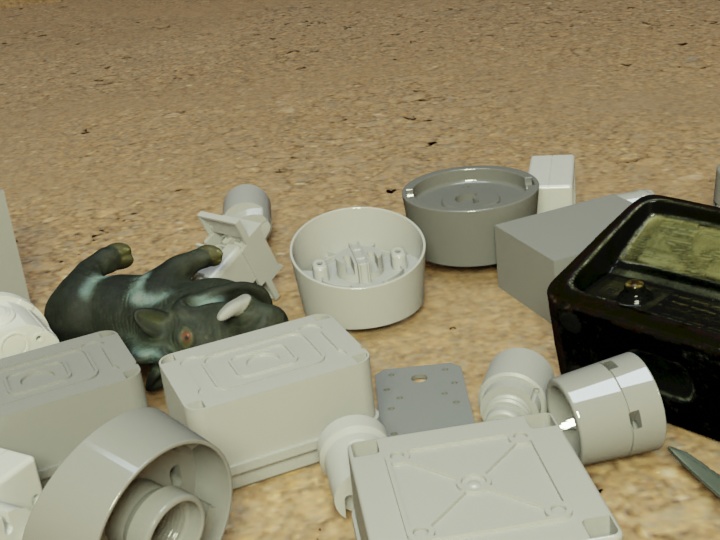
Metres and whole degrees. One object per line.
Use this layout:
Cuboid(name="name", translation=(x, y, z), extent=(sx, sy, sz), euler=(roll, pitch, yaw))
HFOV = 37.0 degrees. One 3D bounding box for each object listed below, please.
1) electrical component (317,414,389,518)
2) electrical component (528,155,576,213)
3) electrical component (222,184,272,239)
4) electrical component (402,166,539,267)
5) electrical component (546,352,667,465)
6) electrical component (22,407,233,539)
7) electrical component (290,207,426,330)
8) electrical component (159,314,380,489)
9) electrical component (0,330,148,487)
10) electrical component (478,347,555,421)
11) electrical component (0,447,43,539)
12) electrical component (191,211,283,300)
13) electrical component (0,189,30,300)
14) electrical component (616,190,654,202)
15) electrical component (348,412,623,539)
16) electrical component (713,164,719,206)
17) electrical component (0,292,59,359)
Cuboid(name="electrical component", translation=(0.000, 0.106, 0.574), extent=(0.040, 0.040, 0.046), euler=(-9, 29, -6))
Cuboid(name="electrical component", translation=(0.145, -0.063, 0.922), extent=(0.076, 0.047, 0.083), euler=(-1, 24, 13))
Cuboid(name="electrical component", translation=(-0.099, -0.042, 0.937), extent=(0.043, 0.043, 0.081), euler=(-7, 23, -3))
Cuboid(name="electrical component", translation=(0.090, -0.038, 0.859), extent=(0.108, 0.060, 0.108), euler=(-5, 23, 2))
Cuboid(name="electrical component", translation=(0.133, 0.077, 0.588), extent=(0.047, 0.055, 0.055), euler=(-14, 24, -9))
Cuboid(name="electrical component", translation=(-0.110, 0.115, 0.512), extent=(0.064, 0.099, 0.099), euler=(18, 32, 32))
Cuboid(name="electrical component", translation=(0.000, 0.000, 0.788), extent=(0.099, 0.064, 0.099), euler=(-5, 23, 2))
Cuboid(name="electrical component", translation=(-0.053, 0.077, 0.631), extent=(0.113, 0.057, 0.078), euler=(-15, 25, -19))
Cuboid(name="electrical component", translation=(-0.185, 0.088, 0.638), extent=(0.113, 0.057, 0.078), euler=(-16, 25, -21))
Cuboid(name="electrical component", translation=(0.088, 0.076, 0.618), extent=(0.040, 0.040, 0.078), euler=(2, 25, 18))
Cuboid(name="electrical component", translation=(-0.188, 0.134, 0.541), extent=(0.076, 0.047, 0.083), euler=(7, 26, 28))
Cuboid(name="electrical component", translation=(-0.099, -0.002, 0.813), extent=(0.042, 0.081, 0.063), euler=(14, 52, 38))
Cuboid(name="electrical component", translation=(-0.357, 0.006, 0.811), extent=(0.186, 0.105, 0.060), euler=(-18, 26, -26))
Cuboid(name="electrical component", translation=(0.213, -0.045, 0.881), extent=(0.061, 0.035, 0.035), euler=(-9, 23, 1))
Cuboid(name="electrical component", translation=(0.054, 0.121, 0.500), extent=(0.109, 0.056, 0.108), euler=(-8, 23, -5))
Cuboid(name="electrical component", translation=(0.316, -0.061, 0.875), extent=(0.055, 0.047, 0.055), euler=(-5, 23, 2))
Cuboid(name="electrical component", translation=(-0.232, 0.059, 0.691), extent=(0.080, 0.080, 0.051), euler=(-20, 32, -29))
